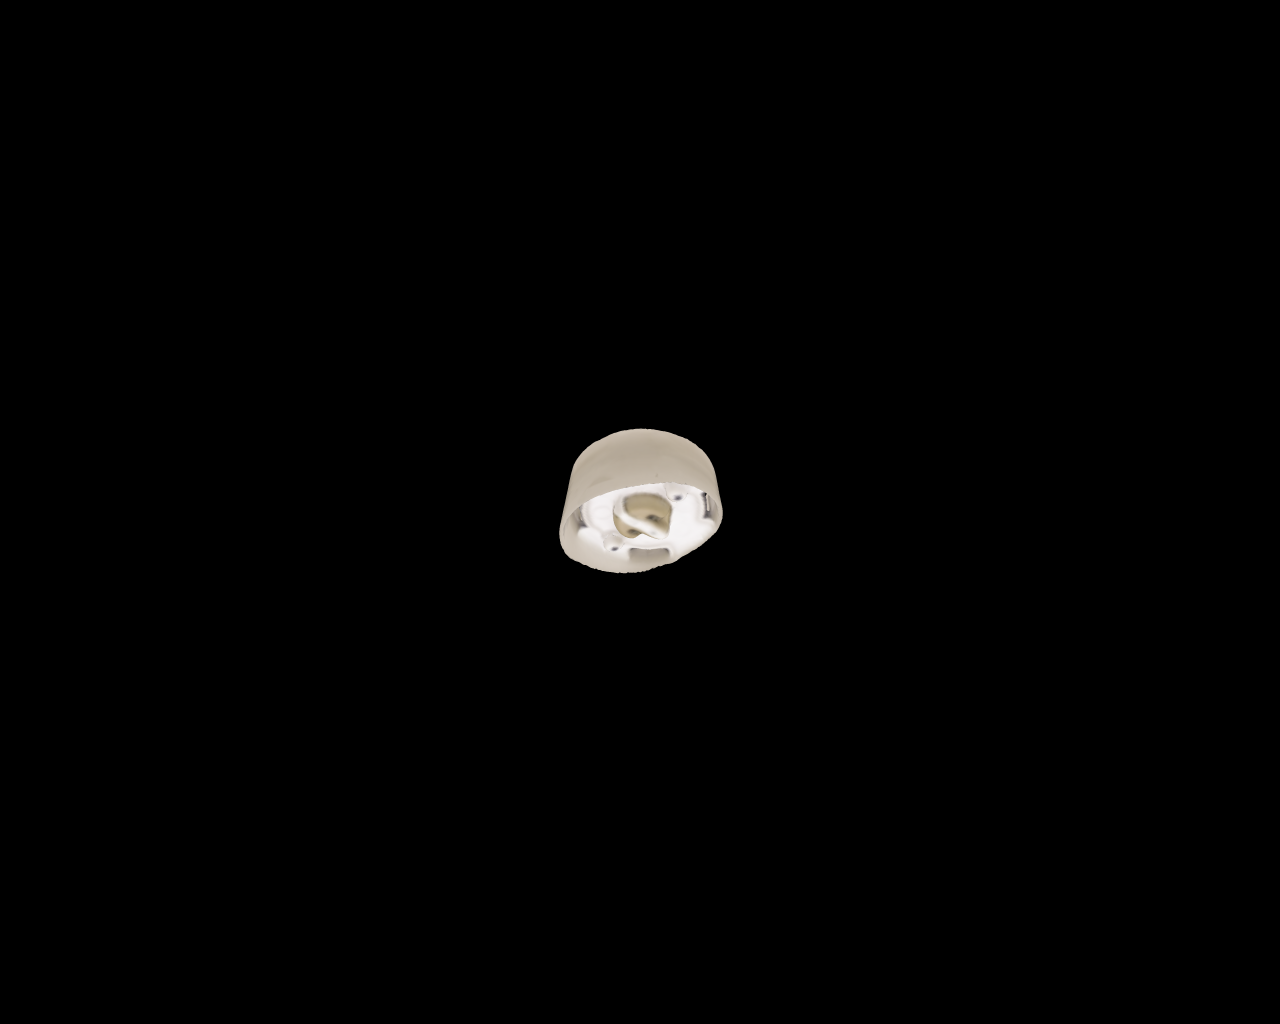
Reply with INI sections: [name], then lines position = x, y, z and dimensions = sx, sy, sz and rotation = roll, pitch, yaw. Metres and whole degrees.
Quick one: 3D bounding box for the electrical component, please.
[electrical component]
position = 0.001, -0.003, 0.650
dimensions = 0.099, 0.064, 0.099
rotation = 0, -42, 0
